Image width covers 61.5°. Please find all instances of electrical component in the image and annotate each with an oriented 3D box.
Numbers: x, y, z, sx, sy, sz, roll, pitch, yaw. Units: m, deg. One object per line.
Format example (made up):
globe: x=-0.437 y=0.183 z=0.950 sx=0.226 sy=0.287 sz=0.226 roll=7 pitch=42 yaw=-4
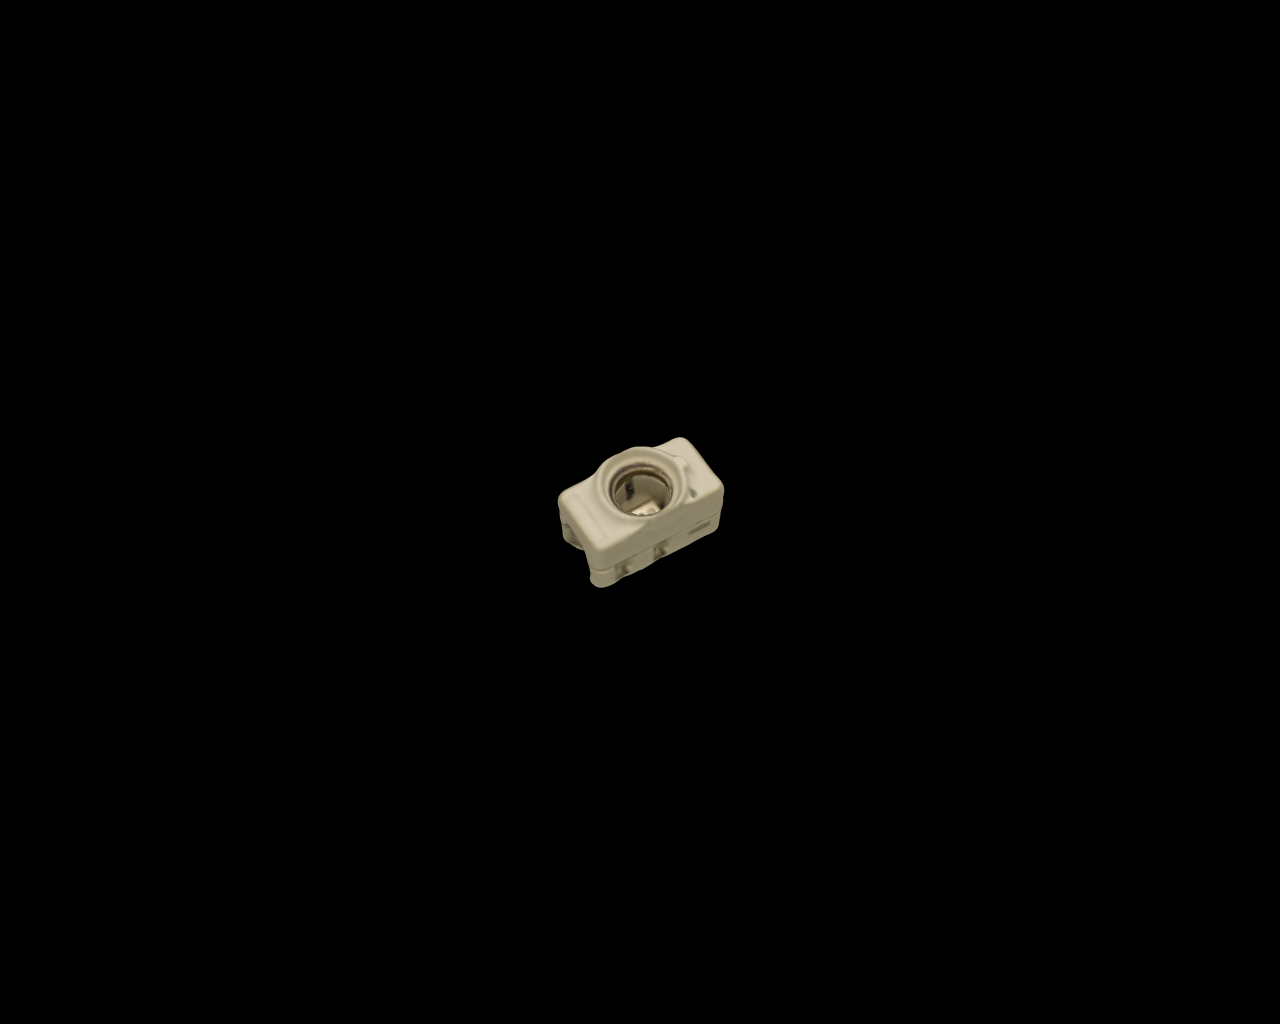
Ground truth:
electrical component: x=0.001 y=-0.003 z=0.650 sx=0.090 sy=0.050 sz=0.055 roll=-26 pitch=-30 yaw=-16
